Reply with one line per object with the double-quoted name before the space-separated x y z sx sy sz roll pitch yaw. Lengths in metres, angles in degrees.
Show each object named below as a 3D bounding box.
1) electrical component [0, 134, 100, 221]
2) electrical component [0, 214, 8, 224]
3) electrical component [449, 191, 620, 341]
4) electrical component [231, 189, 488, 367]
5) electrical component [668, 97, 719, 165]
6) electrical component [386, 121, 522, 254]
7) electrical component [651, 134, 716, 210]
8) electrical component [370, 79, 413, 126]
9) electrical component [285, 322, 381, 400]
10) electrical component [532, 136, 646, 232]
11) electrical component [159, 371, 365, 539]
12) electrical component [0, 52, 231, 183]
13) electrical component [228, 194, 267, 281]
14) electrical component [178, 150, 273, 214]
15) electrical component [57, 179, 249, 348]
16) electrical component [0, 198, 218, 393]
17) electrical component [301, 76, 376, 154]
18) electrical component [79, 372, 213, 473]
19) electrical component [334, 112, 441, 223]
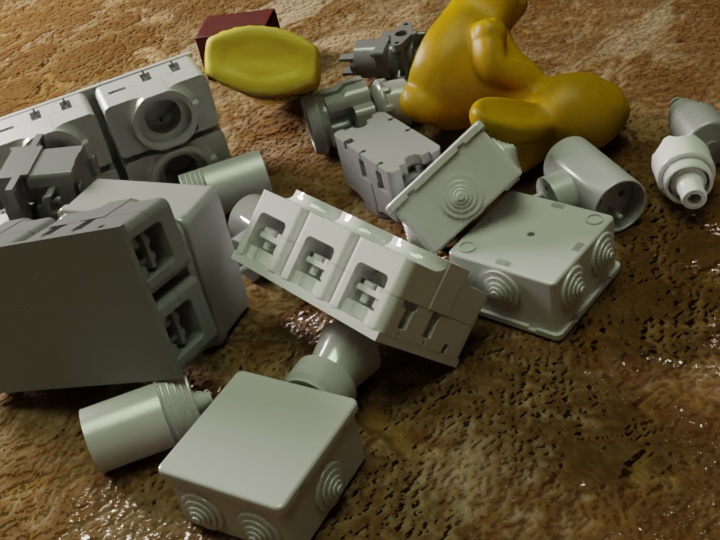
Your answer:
"electrical component" -0.226 -0.034 0.827 0.063 0.121 0.078 -5 37 7
"electrical component" -0.334 -0.032 0.898 0.083 0.075 0.047 -4 37 13
"electrical component" 0.120 -0.007 0.741 0.100 0.048 0.100 19 46 35
"electrical component" 0.000 0.000 0.722 0.150 0.089 0.061 27 94 42
"electrical component" 0.263 -0.113 0.844 0.040 0.040 0.078 -13 36 0
"electrical component" 0.069 -0.057 0.771 0.100 0.048 0.100 -43 -1 7
"electrical component" 0.240 -0.069 0.791 0.043 0.043 0.062 -7 37 9
"electrical component" 0.041 -0.150 0.964 0.062 0.048 0.048 -11 36 -8
"electrical component" -0.018 0.067 0.690 0.045 0.045 0.055 11 43 29
"electrical component" 0.158 -0.059 0.802 0.079 0.043 0.077 -21 37 -10
"electrical component" -0.054 0.114 0.637 0.100 0.048 0.099 10 42 29
"electrical component" -0.212 -0.100 0.924 0.186 0.105 0.060 -22 37 -11
"electrical component" -0.075 -0.018 0.824 0.079 0.043 0.077 -37 42 -28
"electrical component" -0.118 -0.068 0.905 0.081 0.043 0.043 -19 36 -7
"electrical component" -0.148 -0.005 0.776 0.109 0.108 0.056 6 37 24
"electrical component" -0.197 0.019 0.728 0.186 0.105 0.060 -7 22 29
"electrical component" -0.018 -0.135 0.950 0.057 0.058 0.078 -16 25 -4
"electrical component" -0.134 0.096 0.691 0.081 0.043 0.043 -20 36 -8
"electrical component" 0.026 -0.080 0.863 0.050 0.055 0.089 -28 38 -18
